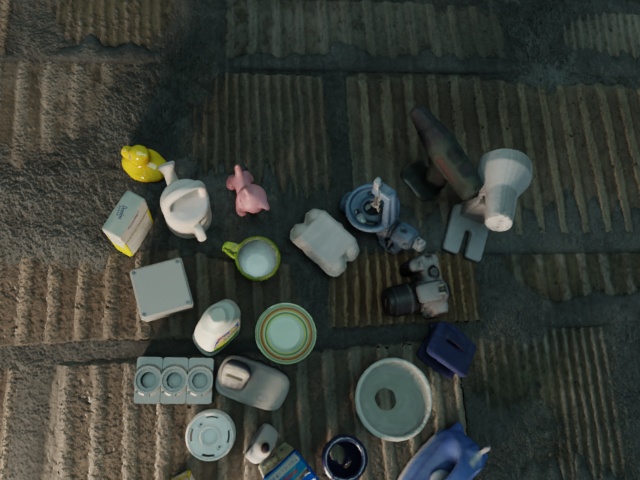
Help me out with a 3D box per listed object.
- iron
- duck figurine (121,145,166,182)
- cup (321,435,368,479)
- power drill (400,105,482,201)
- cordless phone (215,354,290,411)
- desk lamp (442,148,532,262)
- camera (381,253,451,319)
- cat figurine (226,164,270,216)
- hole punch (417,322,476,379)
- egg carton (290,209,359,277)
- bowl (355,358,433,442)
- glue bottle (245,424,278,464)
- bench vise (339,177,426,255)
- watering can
[{"bbox_3d":[0.239,0.492,1.149,0.259,0.141,0.118,-42,85,-17],"label":"iron"},{"bbox_3d":[-0.385,-0.175,1.252,0.104,0.086,0.077,21,73,-3],"label":"duck figurine"},{"bbox_3d":[0.043,0.451,1.152,0.092,0.095,0.118,-1,75,-9],"label":"cup"},{"bbox_3d":[0.257,-0.175,1.293,0.076,0.208,0.229,-39,84,-16],"label":"power drill"},{"bbox_3d":[-0.130,0.276,1.123,0.147,0.185,0.094,18,73,-4],"label":"cordless phone"},{"bbox_3d":[0.380,-0.076,1.285,0.118,0.213,0.203,19,73,-4],"label":"desk lamp"},{"bbox_3d":[0.207,0.109,1.266,0.137,0.100,0.143,-11,77,-12],"label":"camera"},{"bbox_3d":[-0.158,-0.107,1.254,0.067,0.117,0.128,-22,80,-14],"label":"cat figurine"},{"bbox_3d":[0.281,0.237,1.250,0.108,0.091,0.101,35,73,1],"label":"hole punch"},{"bbox_3d":[0.012,0.005,1.278,0.150,0.069,0.107,42,73,3],"label":"egg carton"},{"bbox_3d":[0.148,0.336,1.210,0.167,0.074,0.167,2,75,-9],"label":"bowl"},{"bbox_3d":[-0.110,0.396,1.100,0.037,0.173,0.078,35,73,1],"label":"glue bottle"},{"bbox_3d":[0.152,-0.063,1.241,0.207,0.219,0.121,20,73,-3],"label":"bench vise"},{"bbox_3d":[-0.284,-0.080,1.187,0.173,0.194,0.101,40,73,3],"label":"watering can"}]
